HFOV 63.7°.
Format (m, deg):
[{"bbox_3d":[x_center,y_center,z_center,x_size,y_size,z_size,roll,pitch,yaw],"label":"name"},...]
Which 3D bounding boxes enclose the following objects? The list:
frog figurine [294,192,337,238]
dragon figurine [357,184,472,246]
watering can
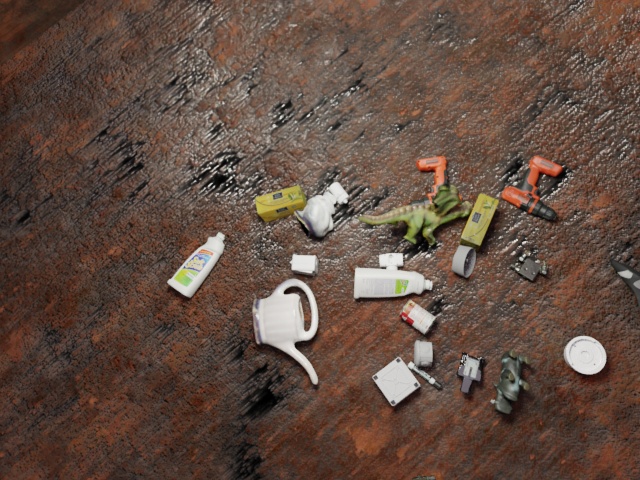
[{"bbox_3d":[0.005,-0.091,1.802,0.160,0.123,0.136,-36,102,-11],"label":"frog figurine"},{"bbox_3d":[0.336,-0.102,1.650,0.238,0.409,0.125,-51,47,34],"label":"dragon figurine"},{"bbox_3d":[-0.113,0.303,1.693,0.224,0.102,0.353,-8,70,9],"label":"watering can"}]
